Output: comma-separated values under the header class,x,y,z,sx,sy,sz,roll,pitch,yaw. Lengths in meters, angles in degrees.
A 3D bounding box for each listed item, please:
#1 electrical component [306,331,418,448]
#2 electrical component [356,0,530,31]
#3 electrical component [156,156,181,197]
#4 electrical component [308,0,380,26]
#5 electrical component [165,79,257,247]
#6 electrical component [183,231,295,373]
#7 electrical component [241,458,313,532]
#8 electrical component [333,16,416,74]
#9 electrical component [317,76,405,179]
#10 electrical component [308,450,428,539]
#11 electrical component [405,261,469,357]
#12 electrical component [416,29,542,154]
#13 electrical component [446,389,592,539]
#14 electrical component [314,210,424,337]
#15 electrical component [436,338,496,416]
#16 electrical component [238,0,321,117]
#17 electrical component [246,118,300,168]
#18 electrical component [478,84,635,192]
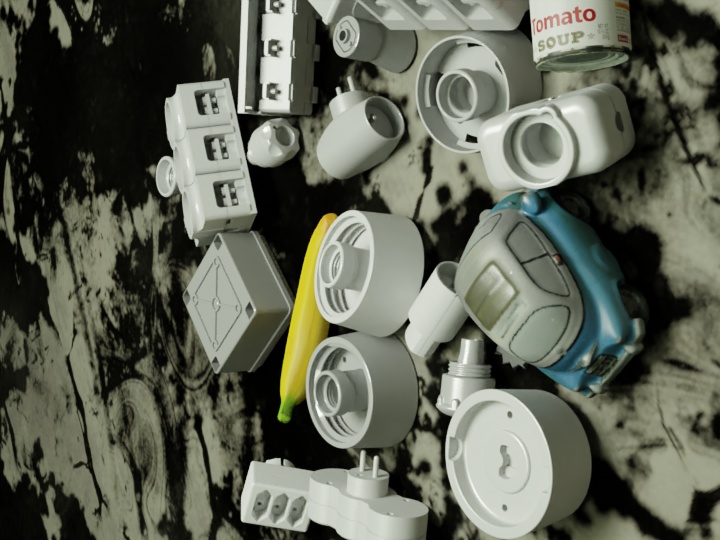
class,x,y,z,sx,sy,sz,roll,pitch,yaw
electrical component,-0.006,0.107,0.958,0.108,0.060,0.108,3,94,52
electrical component,0.072,-0.235,0.828,0.150,0.062,0.089,16,77,50
electrical component,-0.191,-0.103,1.190,0.045,0.055,0.045,3,94,52
electrical component,-0.015,-0.265,0.953,0.096,0.062,0.061,55,131,35
electrical component,-0.158,-0.110,1.119,0.089,0.062,0.150,129,130,-68
electrical component,-0.125,0.034,1.111,0.108,0.056,0.108,-55,51,38
electrical component,-0.080,0.212,1.061,0.076,0.066,0.047,-104,28,-65
electrical component,0.010,-0.195,0.919,0.044,0.065,0.044,-3,87,49
electrical component,-0.004,-0.133,0.959,0.077,0.044,0.079,-34,65,47
electrical component,0.007,0.197,0.953,0.138,0.052,0.073,13,101,51
electrical component,0.063,0.037,0.881,0.043,0.043,0.081,57,133,33
electrical component,0.093,-0.140,0.838,0.099,0.064,0.099,15,113,40
electrical component,0.122,0.139,0.796,0.108,0.060,0.108,3,94,52
electrical component,0.000,0.000,0.927,0.108,0.060,0.108,-28,57,53
electrical component,0.087,0.086,0.854,0.048,0.048,0.062,4,89,52
electrical component,-0.077,-0.210,1.031,0.063,0.079,0.121,6,97,30
electrical component,-0.091,-0.122,1.071,0.062,0.043,0.043,-24,73,51
electrical component,0.134,-0.090,0.748,0.095,0.059,0.053,-11,102,37
